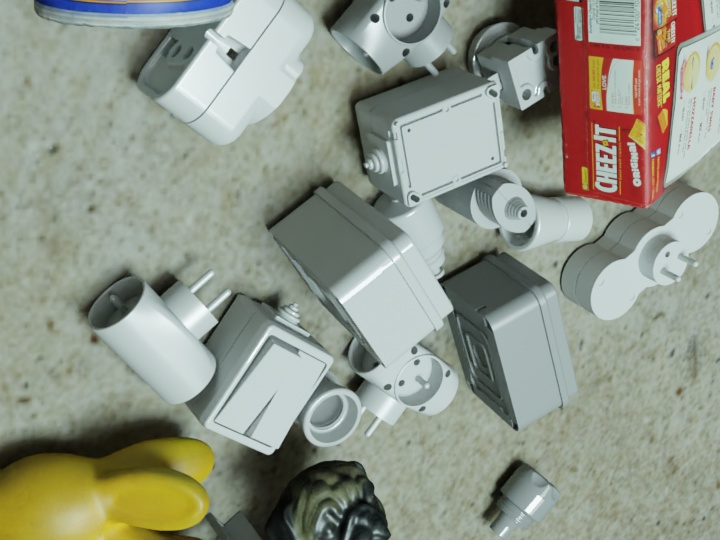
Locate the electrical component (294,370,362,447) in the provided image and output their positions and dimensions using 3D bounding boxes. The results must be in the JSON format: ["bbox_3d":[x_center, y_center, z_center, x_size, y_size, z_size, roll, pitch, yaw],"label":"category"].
[{"bbox_3d":[-0.031,0.091,0.750,0.045,0.055,0.045,-13,117,-26],"label":"electrical component"}]

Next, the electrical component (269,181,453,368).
[{"bbox_3d":[0.000,0.000,0.692,0.057,0.113,0.078,-39,126,-7],"label":"electrical component"}]

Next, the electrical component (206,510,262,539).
[{"bbox_3d":[-0.090,0.219,0.780,0.064,0.042,0.081,-42,126,-10],"label":"electrical component"}]

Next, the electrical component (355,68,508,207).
[{"bbox_3d":[0.040,-0.088,0.708,0.096,0.061,0.061,-24,122,-21],"label":"electrical component"}]

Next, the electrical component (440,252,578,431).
[{"bbox_3d":[0.113,0.052,0.806,0.057,0.078,0.113,-28,123,-15],"label":"electrical component"}]

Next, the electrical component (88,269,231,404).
[{"bbox_3d":[-0.117,0.033,0.679,0.079,0.043,0.077,-42,126,-8],"label":"electrical component"}]

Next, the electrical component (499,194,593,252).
[{"bbox_3d":[0.142,-0.038,0.807,0.065,0.044,0.044,-5,114,-35],"label":"electrical component"}]

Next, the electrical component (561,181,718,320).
[{"bbox_3d":[0.234,-0.011,0.853,0.138,0.074,0.052,-39,126,-11],"label":"electrical component"}]

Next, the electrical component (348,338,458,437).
[{"bbox_3d":[0.022,0.087,0.787,0.077,0.044,0.079,36,90,-37],"label":"electrical component"}]

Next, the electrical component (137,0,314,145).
[{"bbox_3d":[-0.075,-0.124,0.627,0.059,0.054,0.095,36,90,-37],"label":"electrical component"}]

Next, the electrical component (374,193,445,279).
[{"bbox_3d":[0.039,-0.025,0.750,0.040,0.040,0.078,-38,126,-12],"label":"electrical component"}]

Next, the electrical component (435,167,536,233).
[{"bbox_3d":[0.089,-0.052,0.742,0.043,0.081,0.043,-13,117,-26],"label":"electrical component"}]

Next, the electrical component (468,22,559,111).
[{"bbox_3d":[0.105,-0.140,0.728,0.066,0.055,0.048,-33,124,-15],"label":"electrical component"}]

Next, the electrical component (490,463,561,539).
[{"bbox_3d":[0.135,0.198,0.907,0.062,0.043,0.043,-50,127,-1],"label":"electrical component"}]

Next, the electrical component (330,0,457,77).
[{"bbox_3d":[0.033,-0.156,0.684,0.077,0.044,0.079,-51,127,-2],"label":"electrical component"}]

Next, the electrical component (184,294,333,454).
[{"bbox_3d":[-0.065,0.066,0.714,0.062,0.061,0.096,32,93,-37],"label":"electrical component"}]
